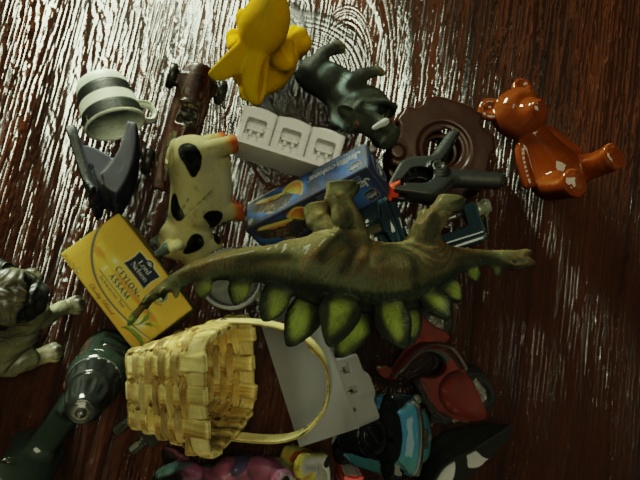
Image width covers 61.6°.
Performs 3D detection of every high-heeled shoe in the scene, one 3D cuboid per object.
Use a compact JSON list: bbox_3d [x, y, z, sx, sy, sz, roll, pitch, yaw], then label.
[{"bbox_3d":[0.182,0.366,0.764,0.249,0.086,0.145,-19,94,-9],"label":"high-heeled shoe"}]

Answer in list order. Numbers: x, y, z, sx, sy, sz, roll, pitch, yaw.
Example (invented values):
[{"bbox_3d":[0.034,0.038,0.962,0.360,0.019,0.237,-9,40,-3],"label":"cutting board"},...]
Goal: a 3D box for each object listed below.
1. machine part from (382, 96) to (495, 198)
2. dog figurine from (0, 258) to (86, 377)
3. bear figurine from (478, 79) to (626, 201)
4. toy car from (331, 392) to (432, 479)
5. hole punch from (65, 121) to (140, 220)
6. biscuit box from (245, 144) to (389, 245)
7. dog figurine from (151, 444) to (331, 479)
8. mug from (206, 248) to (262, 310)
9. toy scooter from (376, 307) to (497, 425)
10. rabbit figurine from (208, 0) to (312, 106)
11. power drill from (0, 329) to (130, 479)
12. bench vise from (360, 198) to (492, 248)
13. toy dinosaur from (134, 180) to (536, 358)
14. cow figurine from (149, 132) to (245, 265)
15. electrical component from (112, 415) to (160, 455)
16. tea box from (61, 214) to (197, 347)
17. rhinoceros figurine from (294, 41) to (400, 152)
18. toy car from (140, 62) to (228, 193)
[{"bbox_3d":[0.187,-0.137,0.840,0.179,0.056,0.179,1,82,-8],"label":"machine part"},{"bbox_3d":[-0.399,0.109,0.666,0.121,0.190,0.172,22,82,-4],"label":"dog figurine"},{"bbox_3d":[0.347,-0.163,0.830,0.120,0.132,0.195,-28,93,-14],"label":"bear figurine"},{"bbox_3d":[0.095,0.269,0.744,0.103,0.162,0.109,20,66,-40],"label":"toy car"},{"bbox_3d":[-0.287,-0.095,0.742,0.092,0.142,0.115,-13,82,-23],"label":"hole punch"},{"bbox_3d":[-0.007,-0.055,0.746,0.203,0.059,0.062,-26,129,21],"label":"biscuit box"},{"bbox_3d":[-0.116,0.330,0.722,0.219,0.191,0.108,-1,85,27],"label":"dog figurine"},{"bbox_3d":[-0.113,0.060,0.750,0.109,0.107,0.081,25,82,-7],"label":"mug"},{"bbox_3d":[0.162,0.195,0.783,0.135,0.075,0.184,-28,83,-10],"label":"toy scooter"},{"bbox_3d":[-0.091,-0.280,0.767,0.122,0.173,0.162,33,75,-6],"label":"rabbit figurine"},{"bbox_3d":[-0.313,0.214,0.656,0.086,0.232,0.207,30,98,-16],"label":"power drill"},{"bbox_3d":[0.135,0.011,0.770,0.241,0.128,0.224,-19,64,9],"label":"bench vise"},{"bbox_3d":[0.028,0.034,0.640,0.472,0.105,0.198,2,69,-3],"label":"toy dinosaur"},{"bbox_3d":[-0.175,-0.048,0.746,0.127,0.086,0.194,-8,112,-22],"label":"cow figurine"},{"bbox_3d":[-0.237,0.251,0.751,0.094,0.021,0.063,-39,88,-10],"label":"electrical component"},{"bbox_3d":[-0.263,0.060,0.751,0.098,0.068,0.169,-39,88,-10],"label":"tea box"},{"bbox_3d":[0.046,-0.211,0.801,0.190,0.073,0.112,43,60,11],"label":"rhinoceros figurine"},{"bbox_3d":[-0.200,-0.167,0.791,0.089,0.053,0.202,18,79,-20],"label":"toy car"}]
